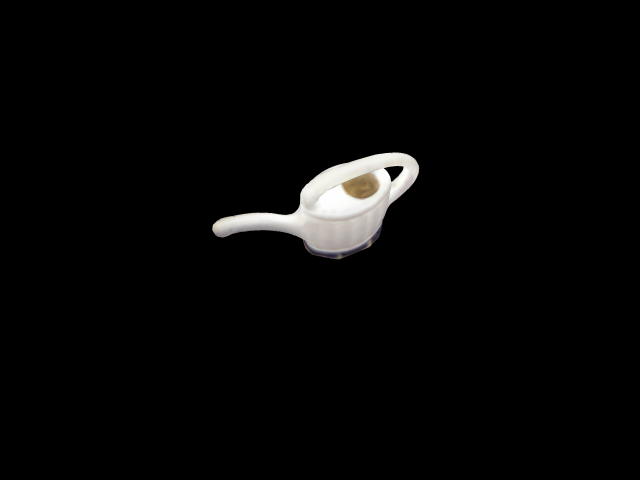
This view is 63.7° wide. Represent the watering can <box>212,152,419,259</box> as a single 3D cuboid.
[{"bbox_3d":[0.003,-0.043,0.850,0.349,0.106,0.219,-22,-26,-11],"label":"watering can"}]
